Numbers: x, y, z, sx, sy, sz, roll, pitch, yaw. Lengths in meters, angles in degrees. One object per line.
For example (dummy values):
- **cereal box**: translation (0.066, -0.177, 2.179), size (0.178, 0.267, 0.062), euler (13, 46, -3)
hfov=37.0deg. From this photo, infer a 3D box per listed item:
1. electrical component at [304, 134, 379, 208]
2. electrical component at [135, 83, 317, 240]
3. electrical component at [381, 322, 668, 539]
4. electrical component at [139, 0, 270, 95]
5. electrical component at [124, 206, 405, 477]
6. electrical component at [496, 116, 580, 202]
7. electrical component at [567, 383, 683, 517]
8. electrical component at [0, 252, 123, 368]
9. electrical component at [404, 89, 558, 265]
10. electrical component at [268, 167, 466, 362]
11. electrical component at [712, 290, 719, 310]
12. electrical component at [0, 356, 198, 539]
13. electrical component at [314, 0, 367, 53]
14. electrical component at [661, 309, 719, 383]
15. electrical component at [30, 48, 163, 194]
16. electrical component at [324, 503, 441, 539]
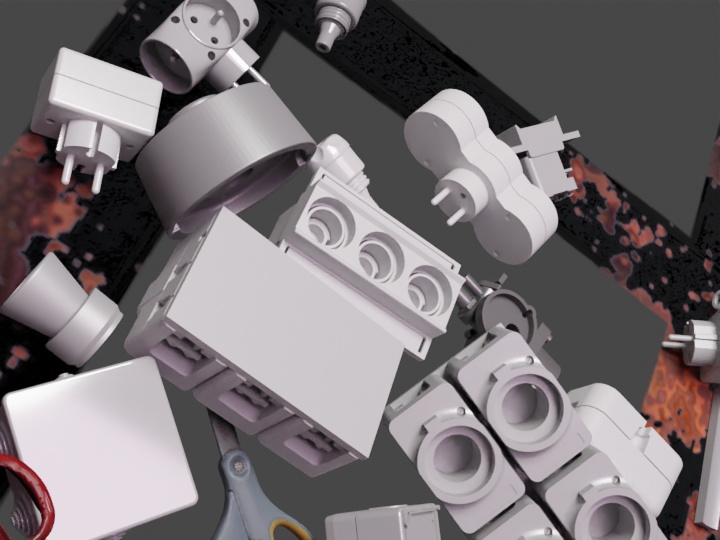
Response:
- **electrical component**: translation (-0.010, -0.063, 0.754), size (0.061, 0.035, 0.035), euler (50, 56, -10)
- **electrical component**: translation (-0.088, -0.073, 0.669), size (0.108, 0.108, 0.060), euler (-29, 83, -35)
- **electrical component**: translation (0.110, 0.142, 0.710), size (0.105, 0.060, 0.186), euler (-36, 94, -3)
- **electrical component**: translation (-0.095, -0.145, 0.725), size (0.079, 0.044, 0.077), euler (45, 56, -11)
- **electrical component**: translation (-0.057, 0.048, 0.658), size (0.150, 0.062, 0.089), euler (38, 48, -20)
- **electrical component**: translation (0.136, -0.081, 0.845), size (0.081, 0.042, 0.063), euler (-17, 84, -34)
- **electrical component**: translation (0.182, 0.138, 0.787), size (0.095, 0.054, 0.059), euler (46, 56, -10)
- **electrical component**: translation (-0.171, 0.024, 0.619), size (0.055, 0.045, 0.045), euler (41, 57, -13)
- **electrical component**: translation (0.080, -0.060, 0.797), size (0.074, 0.052, 0.138), euler (-42, 96, -34)
- **electrical component**: translation (0.000, 0.000, 0.720), size (0.121, 0.063, 0.078), euler (34, 59, -17)
- **electrical component**: translation (0.333, 0.035, 0.922), size (0.062, 0.048, 0.048), euler (20, 64, -17)
- **electrical component**: translation (-0.150, 0.104, 0.601), size (0.100, 0.048, 0.099), euler (-14, 81, -34)
- **electrical component**: translation (-0.018, -0.187, 0.793), size (0.035, 0.035, 0.061), euler (30, 63, -19)
- **electrical component**: translation (0.287, 0.060, 0.877), size (0.077, 0.065, 0.047), euler (4, 68, 0)
- **electrical component**: translation (-0.165, -0.084, 0.659), size (0.066, 0.047, 0.076), euler (17, 66, -26)
- **electrical component**: translation (0.015, 0.193, 0.655), size (0.062, 0.061, 0.096), euler (19, 62, -64)
